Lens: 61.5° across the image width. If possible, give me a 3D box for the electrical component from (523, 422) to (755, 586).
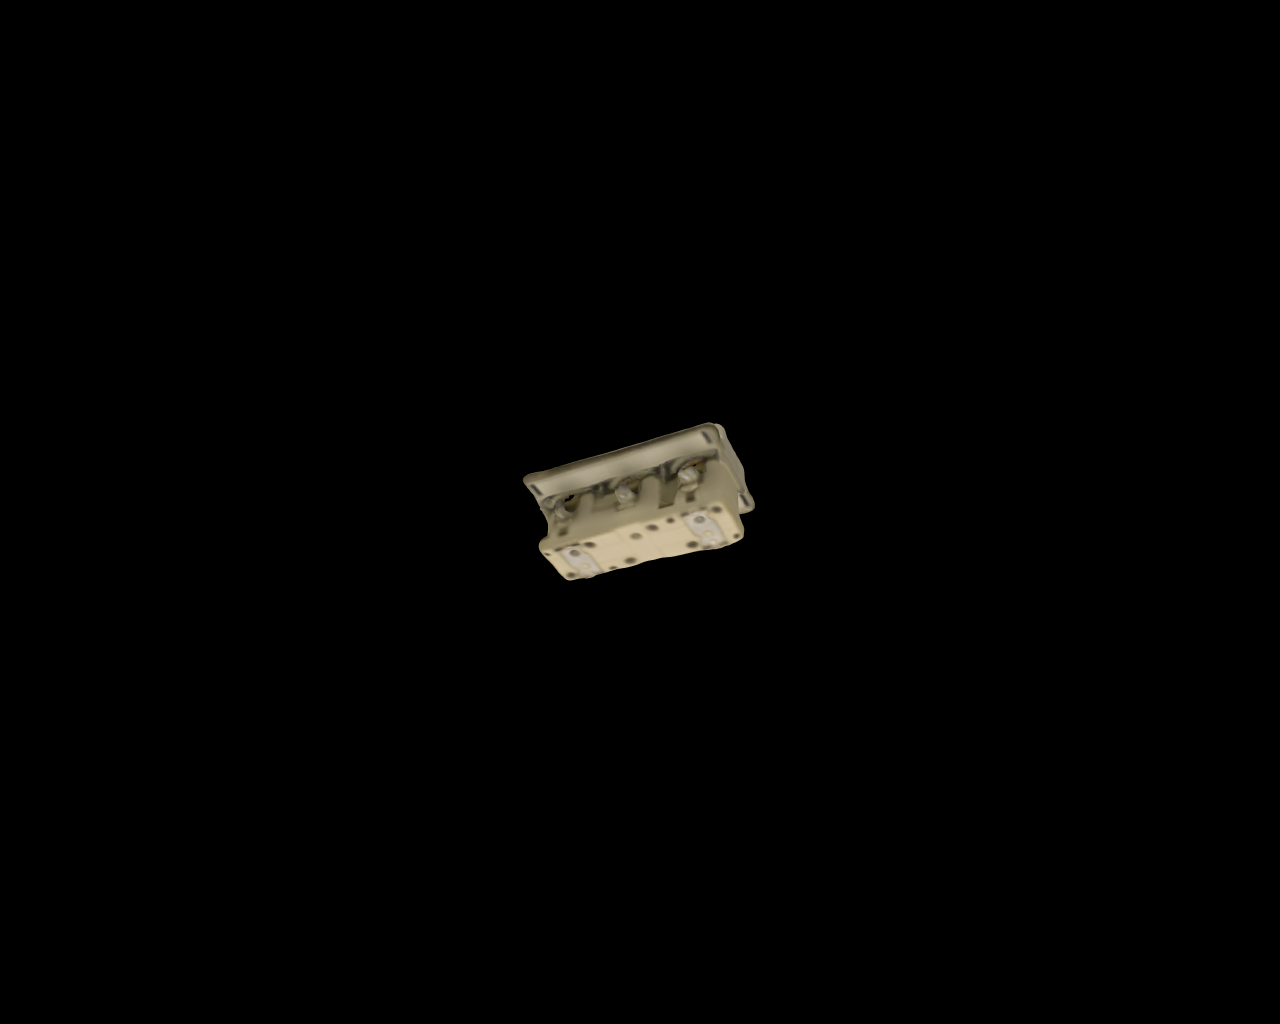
[{"bbox_3d":[0.001,-0.003,0.650,0.121,0.063,0.078,-14,-40,17],"label":"electrical component"}]
